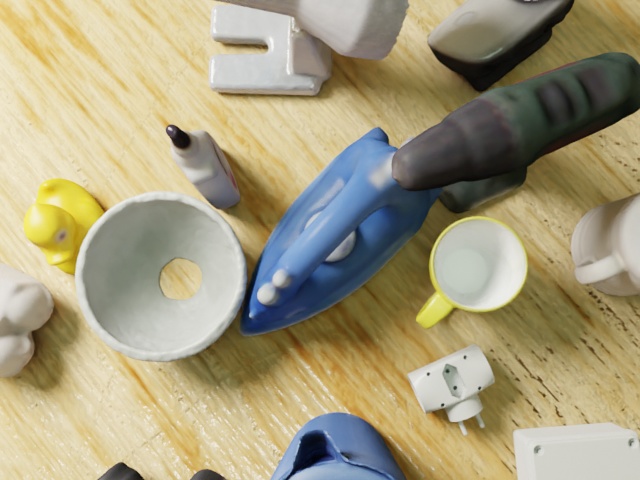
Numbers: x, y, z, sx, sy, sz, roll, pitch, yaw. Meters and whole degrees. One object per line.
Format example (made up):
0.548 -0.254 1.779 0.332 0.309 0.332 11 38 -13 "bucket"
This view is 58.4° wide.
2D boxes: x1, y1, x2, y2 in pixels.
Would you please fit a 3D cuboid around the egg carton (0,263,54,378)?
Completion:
-0.355 0.070 0.589 0.150 0.069 0.107 20 85 3 "egg carton"

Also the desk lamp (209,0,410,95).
-0.023 -0.215 0.537 0.203 0.213 0.118 0 84 2 "desk lamp"

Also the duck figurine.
-0.270 -0.017 0.587 0.077 0.086 0.104 -18 84 0 "duck figurine"

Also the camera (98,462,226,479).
-0.163 0.276 0.548 0.143 0.101 0.137 -42 85 -3 "camera"

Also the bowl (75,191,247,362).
-0.153 0.038 0.585 0.167 0.075 0.167 0 84 1 "bowl"

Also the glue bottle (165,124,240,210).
-0.116 -0.078 0.546 0.037 0.173 0.078 -27 84 -1 "glue bottle"

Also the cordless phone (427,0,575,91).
0.188 -0.236 0.548 0.147 0.185 0.094 -42 84 -3 "cordless phone"

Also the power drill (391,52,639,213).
0.162 -0.085 0.522 0.229 0.208 0.075 -26 84 -1 "power drill"

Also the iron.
0.005 0.002 0.551 0.118 0.141 0.258 43 87 5 "iron"

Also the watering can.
0.320 -0.006 0.518 0.101 0.194 0.173 43 87 5 "watering can"
